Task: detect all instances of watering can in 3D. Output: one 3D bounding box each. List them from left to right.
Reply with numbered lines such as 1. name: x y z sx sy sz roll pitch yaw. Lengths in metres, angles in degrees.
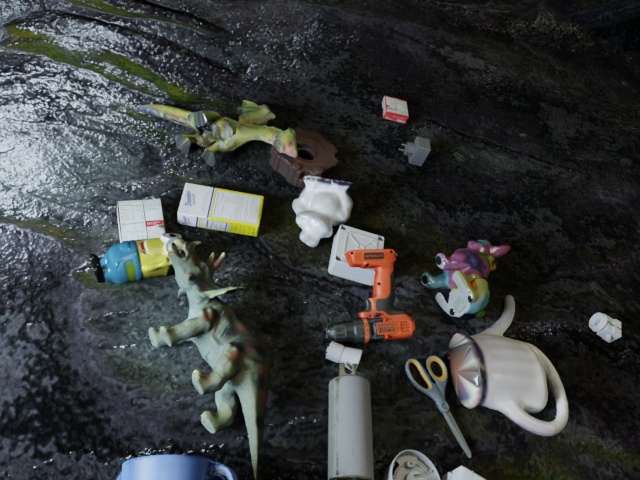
1. watering can: 0.367 0.236 1.056 0.224 0.101 0.356 9 37 -11

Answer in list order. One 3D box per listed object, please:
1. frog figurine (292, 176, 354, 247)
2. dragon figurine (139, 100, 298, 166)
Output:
1. frog figurine: 0.004 -0.060 1.189 0.137 0.122 0.160 12 85 -20
2. dragon figurine: -0.231 -0.296 1.288 0.414 0.119 0.246 30 39 24
